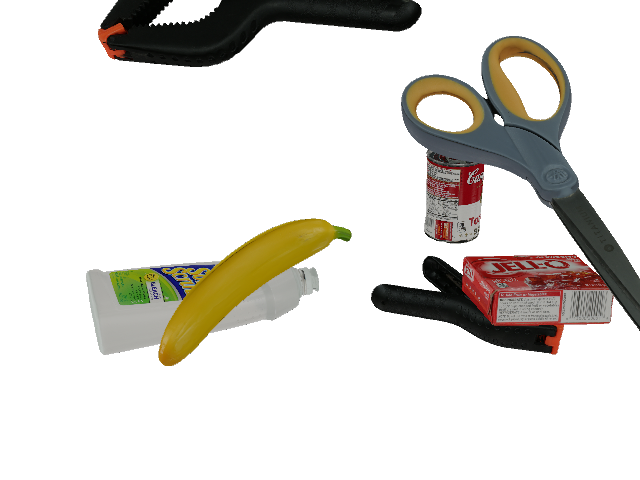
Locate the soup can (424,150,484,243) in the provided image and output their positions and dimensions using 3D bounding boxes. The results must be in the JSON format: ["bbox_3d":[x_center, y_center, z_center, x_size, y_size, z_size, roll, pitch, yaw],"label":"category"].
[{"bbox_3d":[0.157,-0.055,1.261,0.068,0.102,0.068,0,26,0],"label":"soup can"}]

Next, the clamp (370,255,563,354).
[{"bbox_3d":[0.144,0.058,0.991,0.172,0.039,0.120,19,30,17],"label":"clamp"}]

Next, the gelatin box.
[{"bbox_3d":[0.153,0.034,0.759,0.089,0.030,0.073,0,17,-8],"label":"gelatin box"}]

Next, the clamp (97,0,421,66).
[{"bbox_3d":[-0.047,-0.169,0.724,0.210,0.165,0.036,-32,-18,-5],"label":"clamp"}]

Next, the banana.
[{"bbox_3d":[-0.061,0.036,0.892,0.198,0.069,0.037,-34,46,-3],"label":"banana"}]

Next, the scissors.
[{"bbox_3d":[0.092,-0.029,0.510,0.096,0.201,0.016,-8,-42,5],"label":"scissors"}]

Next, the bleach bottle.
[{"bbox_3d":[-0.128,0.060,1.189,0.250,0.068,0.103,-10,35,-14],"label":"bleach bottle"}]
